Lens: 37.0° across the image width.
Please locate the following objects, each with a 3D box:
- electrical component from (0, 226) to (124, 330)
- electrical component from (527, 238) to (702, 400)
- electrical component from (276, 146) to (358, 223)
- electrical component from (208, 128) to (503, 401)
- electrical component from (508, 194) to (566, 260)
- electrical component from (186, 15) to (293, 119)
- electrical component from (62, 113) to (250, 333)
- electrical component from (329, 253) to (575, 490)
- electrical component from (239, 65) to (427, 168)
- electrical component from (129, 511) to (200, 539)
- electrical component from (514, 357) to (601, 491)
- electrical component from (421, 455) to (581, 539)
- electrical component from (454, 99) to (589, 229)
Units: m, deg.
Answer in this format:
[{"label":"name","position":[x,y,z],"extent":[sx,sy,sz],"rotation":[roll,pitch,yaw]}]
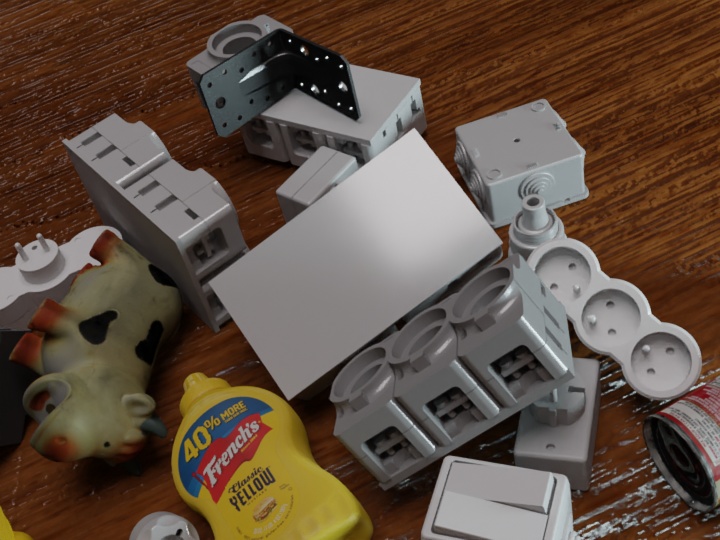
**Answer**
[{"label":"electrical component","position":[-0.265,0.000,0.904],"extent":[0.138,0.073,0.052],"rotation":[-24,46,-8]},{"label":"electrical component","position":[0.177,0.035,0.756],"extent":[0.138,0.074,0.052],"rotation":[43,95,14]},{"label":"electrical component","position":[-0.018,-0.059,0.913],"extent":[0.077,0.047,0.065],"rotation":[23,57,32]},{"label":"electrical component","position":[0.000,0.000,0.790],"extent":[0.186,0.060,0.105],"rotation":[-37,76,3]},{"label":"electrical component","position":[0.137,-0.031,0.834],"extent":[0.048,0.062,0.048],"rotation":[-8,46,8]},{"label":"electrical component","position":[-0.102,-0.183,0.957],"extent":[0.089,0.055,0.050],"rotation":[-38,49,-21]},{"label":"electrical component","position":[-0.161,-0.046,0.897],"extent":[0.060,0.105,0.186],"rotation":[-36,49,-19]},{"label":"electrical component","position":[0.058,0.063,0.704],"extent":[0.150,0.061,0.089],"rotation":[-35,18,21]},{"label":"electrical component","position":[-0.026,-0.136,0.978],"extent":[0.150,0.061,0.089],"rotation":[17,54,28]},{"label":"electrical component","position":[-0.132,0.181,0.711],"extent":[0.043,0.043,0.062],"rotation":[-39,11,-21]},{"label":"electrical component","position":[0.131,0.089,0.712],"extent":[0.047,0.075,0.083],"rotation":[3,48,18]},{"label":"electrical component","position":[0.092,0.158,0.666],"extent":[0.096,0.061,0.061],"rotation":[6,49,20]},{"label":"electrical component","position":[0.134,-0.092,0.902],"extent":[0.100,0.048,0.099],"rotation":[-18,45,-3]}]
